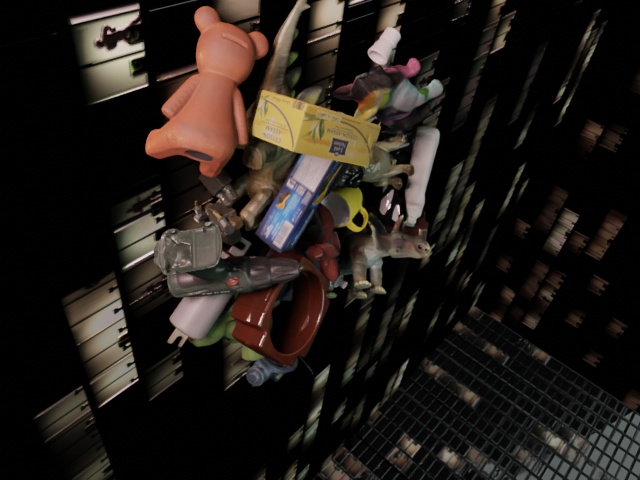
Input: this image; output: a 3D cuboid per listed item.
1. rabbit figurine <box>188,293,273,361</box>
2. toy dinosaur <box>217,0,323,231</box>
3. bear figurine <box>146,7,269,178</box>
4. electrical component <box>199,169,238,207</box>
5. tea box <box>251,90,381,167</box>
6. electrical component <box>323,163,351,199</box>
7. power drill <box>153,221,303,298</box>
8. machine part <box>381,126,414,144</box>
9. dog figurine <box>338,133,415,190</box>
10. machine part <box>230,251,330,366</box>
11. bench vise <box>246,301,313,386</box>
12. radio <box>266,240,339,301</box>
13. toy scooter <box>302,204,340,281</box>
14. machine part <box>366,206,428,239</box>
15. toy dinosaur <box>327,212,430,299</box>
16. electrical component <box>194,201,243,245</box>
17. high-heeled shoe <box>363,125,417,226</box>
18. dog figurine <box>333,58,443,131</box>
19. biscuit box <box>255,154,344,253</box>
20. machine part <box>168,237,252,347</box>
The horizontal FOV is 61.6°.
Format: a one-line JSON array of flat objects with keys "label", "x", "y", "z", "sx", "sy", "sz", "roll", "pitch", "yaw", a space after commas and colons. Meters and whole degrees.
[{"label": "rabbit figurine", "x": -0.183, "y": 0.174, "z": 1.108, "sx": 0.170, "sy": 0.121, "sz": 0.159, "roll": 0, "pitch": 124, "yaw": -42}, {"label": "toy dinosaur", "x": -0.080, "y": -0.176, "z": 0.886, "sx": 0.198, "sy": 0.105, "sz": 0.470, "roll": -45, "pitch": 163, "yaw": -37}, {"label": "bear figurine", "x": -0.153, "y": -0.202, "z": 0.743, "sx": 0.120, "sy": 0.132, "sz": 0.195, "roll": 15, "pitch": 77, "yaw": -28}, {"label": "electrical component", "x": -0.170, "y": -0.097, "z": 0.863, "sx": 0.021, "sy": 0.094, "sz": 0.063, "roll": -43, "pitch": -171, "yaw": -28}, {"label": "tea box", "x": -0.003, "y": -0.159, "z": 0.780, "sx": 0.169, "sy": 0.098, "sz": 0.068, "roll": 1, "pitch": 110, "yaw": -46}, {"label": "electrical component", "x": 0.021, "y": -0.146, "z": 1.031, "sx": 0.134, "sy": 0.058, "sz": 0.115, "roll": -59, "pitch": -169, "yaw": -26}, {"label": "power drill", "x": -0.159, "y": 0.037, "z": 0.883, "sx": 0.207, "sy": 0.232, "sz": 0.086, "roll": 50, "pitch": 32, "yaw": -73}, {"label": "machine part", "x": 0.187, "y": -0.279, "z": 1.268, "sx": 0.084, "sy": 0.039, "sz": 0.138, "roll": -15, "pitch": 137, "yaw": -19}, {"label": "dog figurine", "x": 0.093, "y": -0.161, "z": 1.225, "sx": 0.191, "sy": 0.121, "sz": 0.172, "roll": -16, "pitch": 166, "yaw": -17}, {"label": "machine part", "x": -0.076, "y": 0.135, "z": 1.075, "sx": 0.201, "sy": 0.087, "sz": 0.201, "roll": 47, "pitch": 62, "yaw": -50}, {"label": "bench vise", "x": -0.086, "y": 0.276, "z": 1.382, "sx": 0.223, "sy": 0.129, "sz": 0.240, "roll": -4, "pitch": 132, "yaw": -56}, {"label": "radio", "x": -0.051, "y": 0.070, "z": 1.254, "sx": 0.131, "sy": 0.073, "sz": 0.229, "roll": -61, "pitch": 155, "yaw": 10}, {"label": "toy scooter", "x": -0.002, "y": -0.003, "z": 1.138, "sx": 0.075, "sy": 0.184, "sz": 0.135, "roll": -18, "pitch": 168, "yaw": 10}, {"label": "machine part", "x": 0.203, "y": -0.044, "z": 1.433, "sx": 0.179, "sy": 0.180, "sz": 0.056, "roll": -38, "pitch": 147, "yaw": -32}, {"label": "toy dinosaur", "x": 0.089, "y": 0.047, "z": 1.366, "sx": 0.131, "sy": 0.405, "sz": 0.192, "roll": 15, "pitch": 71, "yaw": -30}, {"label": "electrical component", "x": -0.172, "y": -0.030, "z": 0.906, "sx": 0.045, "sy": 0.102, "sz": 0.078, "roll": -30, "pitch": 135, "yaw": -35}, {"label": "high-heeled shoe", "x": 0.210, "y": -0.159, "z": 1.341, "sx": 0.248, "sy": 0.145, "sz": 0.086, "roll": -57, "pitch": 155, "yaw": 8}, {"label": "dog figurine", "x": 0.125, "y": -0.282, "z": 1.098, "sx": 0.219, "sy": 0.108, "sz": 0.191, "roll": -24, "pitch": 162, "yaw": -28}, {"label": "biscuit box", "x": -0.033, "y": -0.076, "z": 0.933, "sx": 0.202, "sy": 0.059, "sz": 0.063, "roll": -58, "pitch": 167, "yaw": 15}, {"label": "machine part", "x": -0.206, "y": 0.100, "z": 1.019, "sx": 0.243, "sy": 0.079, "sz": 0.079, "roll": -56, "pitch": 154, "yaw": -1}]
